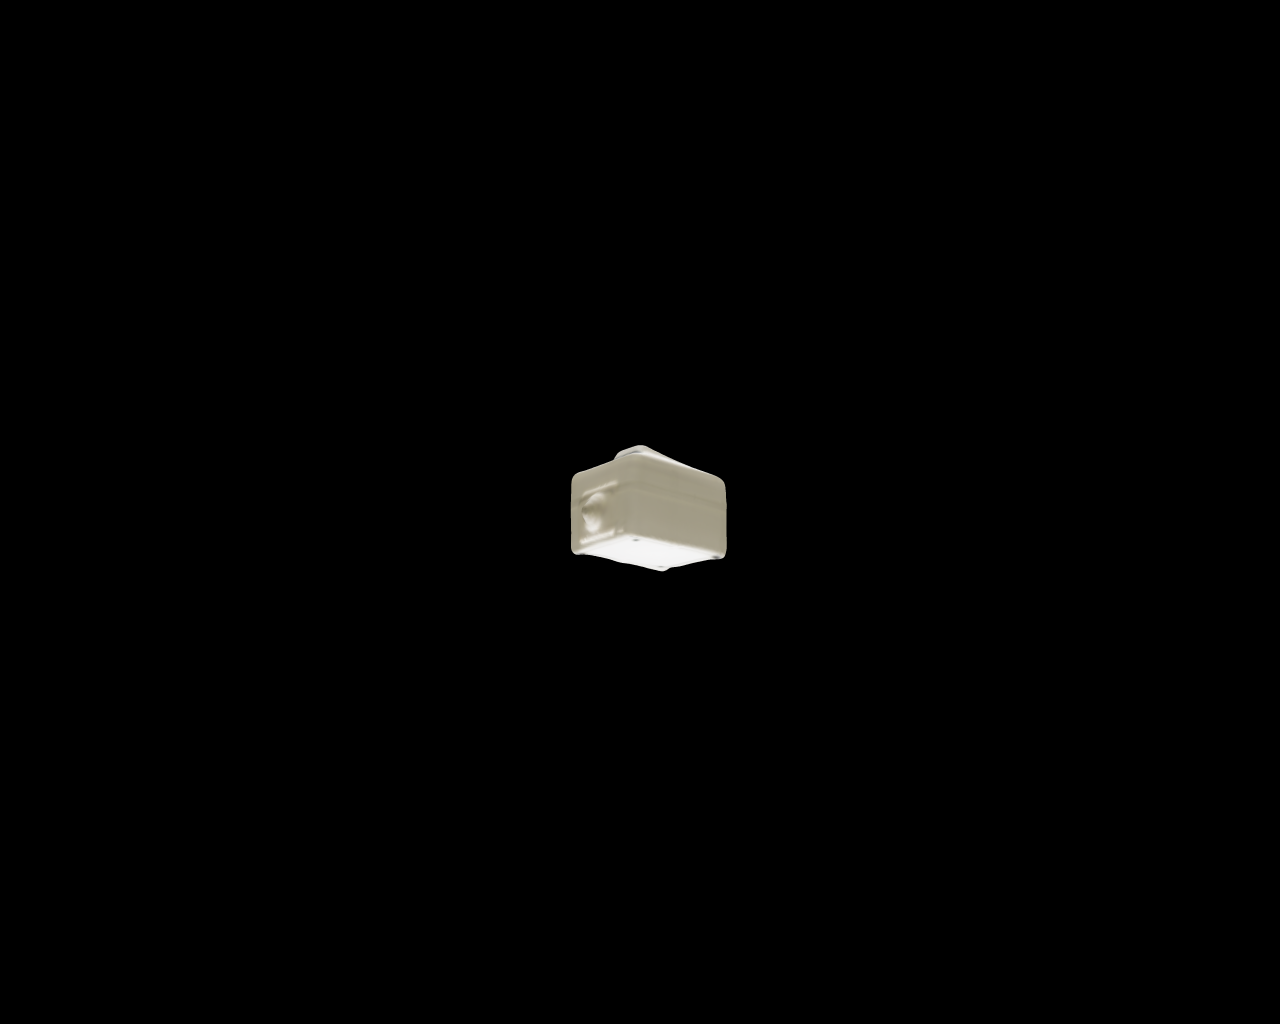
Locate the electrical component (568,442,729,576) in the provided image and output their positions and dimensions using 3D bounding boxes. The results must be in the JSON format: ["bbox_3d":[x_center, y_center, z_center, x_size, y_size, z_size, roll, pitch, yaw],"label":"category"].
[{"bbox_3d":[0.001,-0.003,0.650,0.096,0.061,0.061,14,-22,-40],"label":"electrical component"}]
